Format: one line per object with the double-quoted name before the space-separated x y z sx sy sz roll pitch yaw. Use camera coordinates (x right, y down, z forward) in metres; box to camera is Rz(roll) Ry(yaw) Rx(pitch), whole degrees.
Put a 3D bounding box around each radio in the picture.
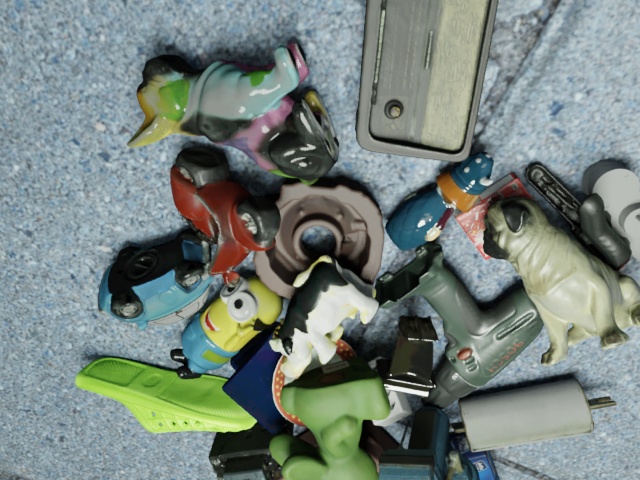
"radio" 0.109 -0.206 0.577 0.131 0.073 0.229 5 114 3

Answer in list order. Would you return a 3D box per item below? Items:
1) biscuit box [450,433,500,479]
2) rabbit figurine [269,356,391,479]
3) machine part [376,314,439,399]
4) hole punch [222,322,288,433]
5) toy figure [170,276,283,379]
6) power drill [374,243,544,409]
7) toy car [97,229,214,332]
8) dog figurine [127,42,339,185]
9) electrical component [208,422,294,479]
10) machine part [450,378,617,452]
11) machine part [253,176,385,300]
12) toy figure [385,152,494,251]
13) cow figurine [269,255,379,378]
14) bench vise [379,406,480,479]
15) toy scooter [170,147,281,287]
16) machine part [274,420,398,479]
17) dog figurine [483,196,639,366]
"biscuit box" 0.253 0.391 0.843 0.063 0.059 0.202 -19 111 13
"rabbit figurine" 0.021 0.256 0.682 0.159 0.121 0.170 -14 94 -17
"machine part" 0.115 0.153 0.688 0.084 0.039 0.138 16 130 12
"hole punch" -0.066 0.196 0.772 0.116 0.092 0.142 -42 101 17
"toy figure" -0.129 0.119 0.743 0.180 0.089 0.082 -46 76 20
"power drill" 0.167 0.118 0.717 0.207 0.086 0.232 43 113 -9
"toy car" -0.206 0.061 0.724 0.162 0.109 0.102 -21 134 2
"dog figurine" -0.106 -0.133 0.618 0.219 0.108 0.191 -16 115 17
"electrical component" -0.097 0.306 0.798 0.115 0.134 0.058 -13 113 9
"machine part" 0.290 0.250 0.767 0.243 0.079 0.079 -15 112 12
"machine part" -0.001 -0.002 0.691 0.179 0.056 0.179 2 114 3
"toy figure" 0.148 -0.048 0.653 0.154 0.058 0.064 -40 84 23
"cow figurine" -0.013 0.099 0.669 0.098 0.068 0.167 39 110 -10
"bench vise" 0.147 0.346 0.690 0.129 0.224 0.240 -13 111 12
"toy scooter" -0.123 -0.021 0.655 0.184 0.075 0.135 40 130 30
"machine part" 0.041 0.386 0.848 0.201 0.087 0.201 -37 106 21
"dog figurine" 0.287 0.027 0.630 0.121 0.172 0.190 -33 75 37
